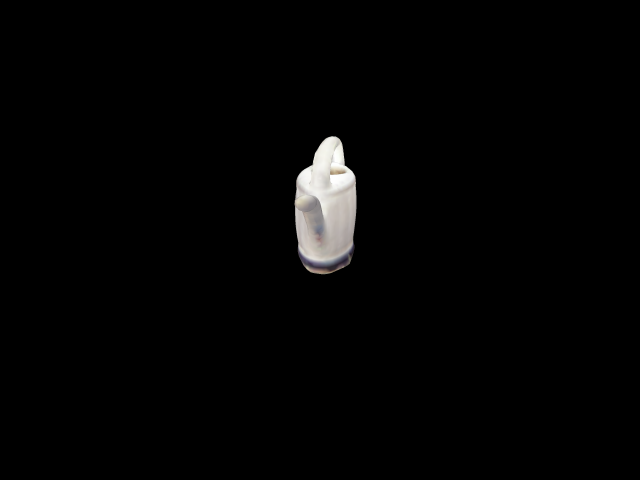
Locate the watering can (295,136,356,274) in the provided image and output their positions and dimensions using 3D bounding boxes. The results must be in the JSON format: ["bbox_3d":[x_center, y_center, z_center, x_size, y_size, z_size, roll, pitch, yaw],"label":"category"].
[{"bbox_3d":[0.003,-0.043,0.850,0.104,0.220,0.354,4,25,9],"label":"watering can"}]
